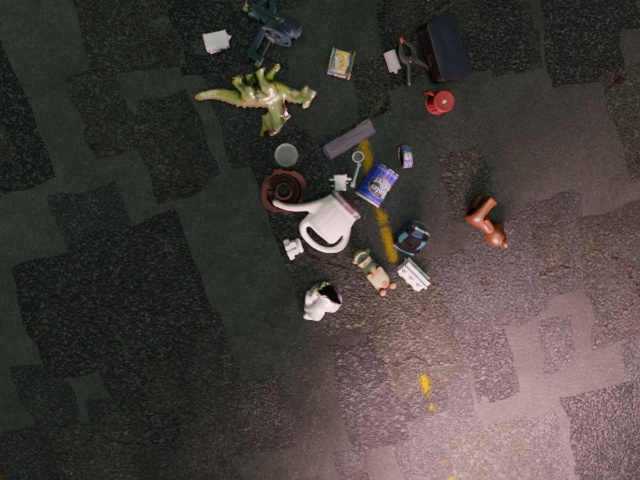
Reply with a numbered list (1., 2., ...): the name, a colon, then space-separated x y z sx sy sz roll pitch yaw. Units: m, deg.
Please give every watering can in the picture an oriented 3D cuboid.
1. watering can: 0.006 -0.095 1.887 0.224 0.105 0.343 -46 120 2

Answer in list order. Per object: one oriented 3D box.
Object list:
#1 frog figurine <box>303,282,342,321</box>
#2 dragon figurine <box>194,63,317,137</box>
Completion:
1. frog figurine: 0.004 0.241 1.970 0.137 0.126 0.156 15 134 -17
2. dragon figurine: -0.214 -0.481 1.834 0.409 0.124 0.239 -19 109 6
